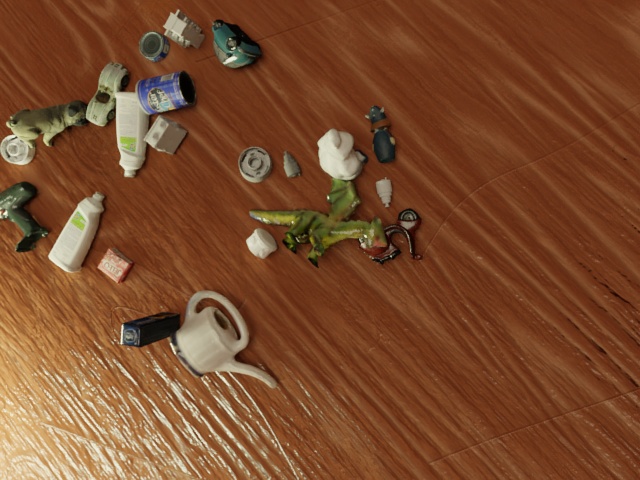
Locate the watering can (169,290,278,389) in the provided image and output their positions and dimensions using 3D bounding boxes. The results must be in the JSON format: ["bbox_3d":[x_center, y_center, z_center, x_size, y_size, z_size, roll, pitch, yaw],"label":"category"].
[{"bbox_3d":[-0.287,0.315,1.464,0.223,0.350,0.104,-36,-8,12],"label":"watering can"}]

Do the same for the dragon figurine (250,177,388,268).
[{"bbox_3d":[0.004,-0.071,1.401,0.415,0.245,0.120,33,-17,33],"label":"dragon figurine"}]

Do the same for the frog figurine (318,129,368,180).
[{"bbox_3d":[0.049,-0.224,1.359,0.122,0.138,0.160,-38,-8,13],"label":"frog figurine"}]
